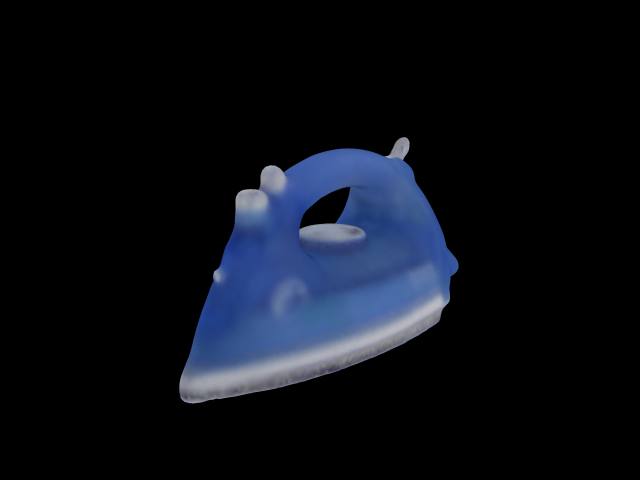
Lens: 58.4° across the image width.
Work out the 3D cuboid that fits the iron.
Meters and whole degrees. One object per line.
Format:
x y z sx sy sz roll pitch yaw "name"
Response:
0.004 0.001 0.400 0.118 0.141 0.259 8 14 35 "iron"
